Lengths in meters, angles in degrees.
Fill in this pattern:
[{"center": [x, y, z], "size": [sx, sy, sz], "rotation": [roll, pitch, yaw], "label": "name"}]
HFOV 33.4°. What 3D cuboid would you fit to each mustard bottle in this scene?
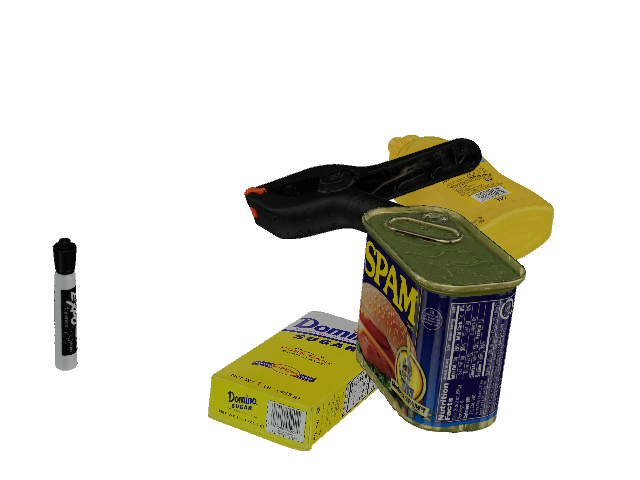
[{"center": [0.119, -0.048, 0.981], "size": [0.096, 0.058, 0.192], "rotation": [-19, 38, -22], "label": "mustard bottle"}]

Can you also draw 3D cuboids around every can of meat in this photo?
[{"center": [0.057, 0.039, 0.551], "size": [0.057, 0.084, 0.102], "rotation": [-4, 24, -19], "label": "can of meat"}]

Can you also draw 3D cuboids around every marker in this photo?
[{"center": [-0.212, 0.053, 0.888], "size": [0.020, 0.121, 0.020], "rotation": [5, 27, -3], "label": "marker"}]

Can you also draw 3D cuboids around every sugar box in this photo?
[{"center": [-0.009, 0.113, 0.903], "size": [0.093, 0.048, 0.176], "rotation": [16, 23, 23], "label": "sugar box"}]

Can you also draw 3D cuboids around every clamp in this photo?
[{"center": [0.018, -0.025, 0.731], "size": [0.172, 0.039, 0.120], "rotation": [-11, 19, 27], "label": "clamp"}]
